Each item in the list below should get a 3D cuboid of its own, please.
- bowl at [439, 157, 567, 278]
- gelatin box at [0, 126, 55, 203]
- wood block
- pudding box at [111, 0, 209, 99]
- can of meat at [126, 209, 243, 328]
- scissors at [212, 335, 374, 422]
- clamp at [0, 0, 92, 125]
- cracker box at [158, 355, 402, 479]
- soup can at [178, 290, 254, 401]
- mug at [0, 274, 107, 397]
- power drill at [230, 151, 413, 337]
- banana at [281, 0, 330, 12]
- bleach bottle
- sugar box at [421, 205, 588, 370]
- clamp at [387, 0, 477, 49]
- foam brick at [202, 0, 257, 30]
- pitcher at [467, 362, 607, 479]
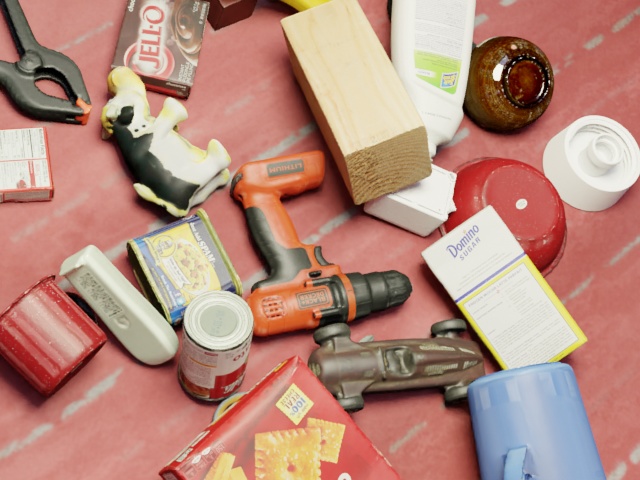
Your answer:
[{"bbox_3d":[0.216,-0.032,1.204,0.162,0.055,0.162,5,67,-13],"label":"bowl"},{"bbox_3d":[-0.320,-0.075,1.089,0.089,0.030,0.073,-5,68,-18],"label":"gelatin box"},{"bbox_3d":[0.038,-0.153,1.143,0.090,0.091,0.206,-22,56,-2],"label":"wood block"},{"bbox_3d":[-0.177,-0.220,1.182,0.090,0.039,0.113,12,65,-10],"label":"pudding box"},{"bbox_3d":[-0.138,0.031,1.079,0.083,0.057,0.102,-23,76,-21],"label":"can of meat"},{"bbox_3d":[-0.032,0.149,1.081,0.096,0.016,0.201,35,63,0],"label":"scissors"},{"bbox_3d":[-0.309,-0.191,1.135,0.171,0.039,0.120,31,69,-7],"label":"clamp"},{"bbox_3d":[-0.019,0.242,1.002,0.164,0.072,0.213,-40,90,-25],"label":"cracker box"},{"bbox_3d":[-0.101,0.102,1.027,0.068,0.102,0.068,5,54,-7],"label":"soup can"},{"bbox_3d":[-0.252,0.089,1.014,0.081,0.093,0.117,45,27,0],"label":"mug"},{"bbox_3d":[-0.007,0.001,1.127,0.184,0.057,0.188,-10,70,-21],"label":"power drill"},{"bbox_3d":[-0.031,-0.275,1.208,0.197,0.037,0.069,27,46,-34],"label":"banana"},{"bbox_3d":[0.120,-0.208,1.213,0.102,0.068,0.251,10,74,-7],"label":"bleach bottle"},{"bbox_3d":[0.194,0.060,1.138,0.093,0.048,0.176,-35,84,3],"label":"sugar box"},{"bbox_3d":[0.126,-0.248,1.279,0.164,0.036,0.210,-17,77,-22],"label":"clamp"},{"bbox_3d":[-0.114,-0.291,1.223,0.052,0.051,0.078,-27,78,-25],"label":"foam brick"},{"bbox_3d":[0.214,0.245,1.024,0.144,0.149,0.243,-6,75,-17],"label":"pitcher"}]
